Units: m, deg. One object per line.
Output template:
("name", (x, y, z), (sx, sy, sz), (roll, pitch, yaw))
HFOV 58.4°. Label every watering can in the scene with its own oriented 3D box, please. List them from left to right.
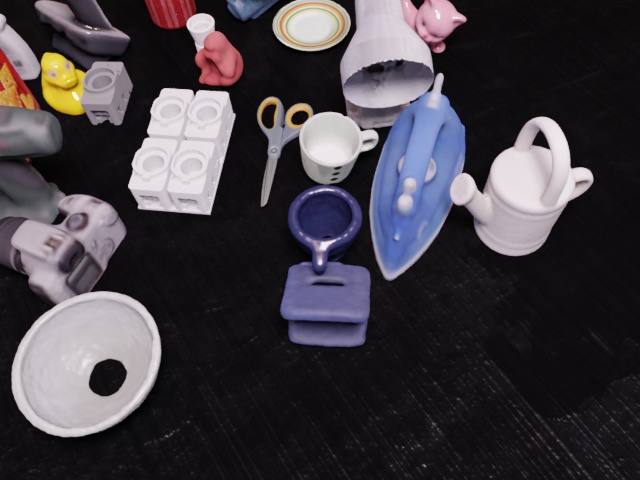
("watering can", (0.250, -0.065, 0.702), (0.173, 0.194, 0.100), (-29, 63, -13))

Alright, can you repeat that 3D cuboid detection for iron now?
("iron", (0.126, -0.087, 0.750), (0.118, 0.141, 0.258), (13, 62, 10))

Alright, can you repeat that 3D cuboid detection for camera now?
("camera", (-0.352, -0.001, 0.743), (0.136, 0.101, 0.143), (19, 63, 13))

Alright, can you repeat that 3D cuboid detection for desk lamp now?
("desk lamp", (0.081, -0.252, 0.804), (0.118, 0.214, 0.203), (-6, 60, -1))

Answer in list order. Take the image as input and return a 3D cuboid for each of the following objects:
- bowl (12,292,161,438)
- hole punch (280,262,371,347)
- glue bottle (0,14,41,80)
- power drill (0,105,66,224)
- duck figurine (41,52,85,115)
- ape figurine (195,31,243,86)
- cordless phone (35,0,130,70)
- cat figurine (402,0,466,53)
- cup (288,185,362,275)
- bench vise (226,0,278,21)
("bowl", (-0.260, 0.149, 0.669), (0.167, 0.075, 0.167), (-1, 60, 2))
("hole punch", (0.007, 0.069, 0.695), (0.108, 0.091, 0.101), (1, 60, 3))
("glue bottle", (-0.510, -0.323, 0.891), (0.078, 0.173, 0.037), (-3, 60, 1))
("power drill", (-0.435, -0.095, 0.738), (0.229, 0.208, 0.075), (-10, 60, -3))
("duck figurine", (-0.407, -0.257, 0.900), (0.078, 0.086, 0.104), (-40, 66, -19))
("ape figurine", (-0.160, -0.289, 0.905), (0.076, 0.092, 0.077), (-29, 63, -13))
("cordless phone", (-0.398, -0.380, 0.912), (0.147, 0.185, 0.094), (29, 65, 18))
("cat figurine", (0.168, -0.354, 0.914), (0.067, 0.118, 0.127), (-34, 64, -16))
("cup", (0.007, 0.003, 0.730), (0.091, 0.095, 0.118), (3, 60, 4))
("bench vise", (-0.079, -0.495, 0.946), (0.121, 0.220, 0.208), (33, 67, 19))
